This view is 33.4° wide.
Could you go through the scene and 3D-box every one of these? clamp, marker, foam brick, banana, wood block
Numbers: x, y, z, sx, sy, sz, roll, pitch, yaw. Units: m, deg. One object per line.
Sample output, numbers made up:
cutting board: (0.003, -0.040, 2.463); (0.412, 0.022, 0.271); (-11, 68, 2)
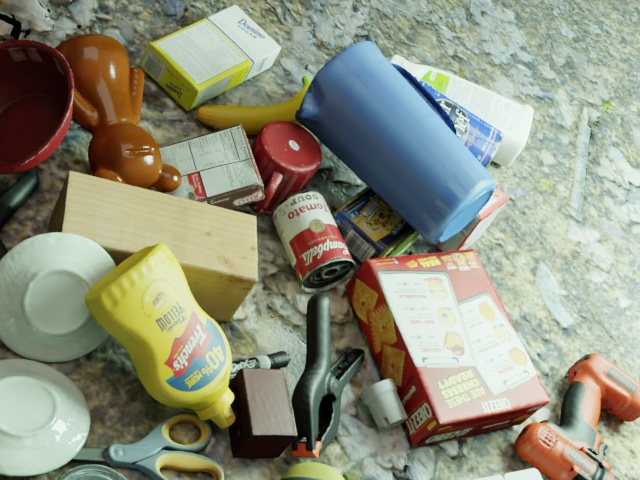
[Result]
clamp: (-0.351, -0.005, 1.073); (0.164, 0.036, 0.210); (-1, 52, -30)
marker: (-0.083, 0.136, 1.126); (0.120, 0.020, 0.020); (-9, 60, -35)
foam brick: (-0.061, 0.175, 1.083); (0.051, 0.053, 0.078); (6, 52, -26)
banana: (-0.066, -0.163, 1.369); (0.197, 0.037, 0.070); (-22, 49, -41)
wood block: (-0.177, 0.009, 1.124); (0.205, 0.091, 0.090); (13, 49, -20)
clamp: (0.008, 0.156, 1.132); (0.120, 0.039, 0.171); (43, 51, -45)

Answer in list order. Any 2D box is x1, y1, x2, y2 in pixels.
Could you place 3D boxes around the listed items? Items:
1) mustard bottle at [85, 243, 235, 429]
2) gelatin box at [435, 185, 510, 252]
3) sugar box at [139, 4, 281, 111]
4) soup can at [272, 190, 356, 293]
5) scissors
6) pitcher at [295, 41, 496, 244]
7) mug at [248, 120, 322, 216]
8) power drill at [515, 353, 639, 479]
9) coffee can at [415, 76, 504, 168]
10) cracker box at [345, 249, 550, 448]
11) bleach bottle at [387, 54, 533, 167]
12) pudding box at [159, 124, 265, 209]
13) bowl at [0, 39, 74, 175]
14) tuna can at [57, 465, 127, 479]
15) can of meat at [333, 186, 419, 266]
mustard bottle: (-0.140, 0.105, 1.043); (0.096, 0.058, 0.191); (-43, 108, -38)
gelatin box: (0.194, -0.022, 1.365); (0.030, 0.089, 0.073); (44, 46, 13)
sugar box: (-0.139, -0.238, 1.379); (0.093, 0.048, 0.175); (45, 42, 9)
soup can: (-0.008, 0.002, 1.244); (0.068, 0.069, 0.102); (-5, 57, -33)
scissors: (-0.185, 0.192, 1.024); (0.201, 0.016, 0.096); (21, 45, -14)
pitcher: (0.101, -0.118, 1.292); (0.243, 0.149, 0.145); (47, 2, 15)
mug: (-0.053, -0.081, 1.275); (0.093, 0.082, 0.117); (30, 46, -6)
power drill: (0.334, 0.236, 1.258); (0.184, 0.057, 0.187); (37, 45, 2)
coffee can: (0.159, -0.139, 1.429); (0.140, 0.103, 0.102); (32, 45, -4)
cracker box: (0.144, 0.120, 1.234); (0.163, 0.072, 0.214); (-5, 58, -32)
bleach bottle: (0.177, -0.201, 1.520); (0.250, 0.068, 0.102); (27, 45, -5)
pudding box: (-0.129, -0.076, 1.225); (0.113, 0.039, 0.090); (-16, 60, -5)
bowl: (-0.320, -0.128, 1.115); (0.162, 0.055, 0.162); (-6, 65, 14)
tuna can: (-0.206, 0.246, 0.955); (0.086, 0.034, 0.086); (16, 48, -19)
can of meat: (0.065, -0.014, 1.307); (0.084, 0.058, 0.101); (44, 45, 11)
